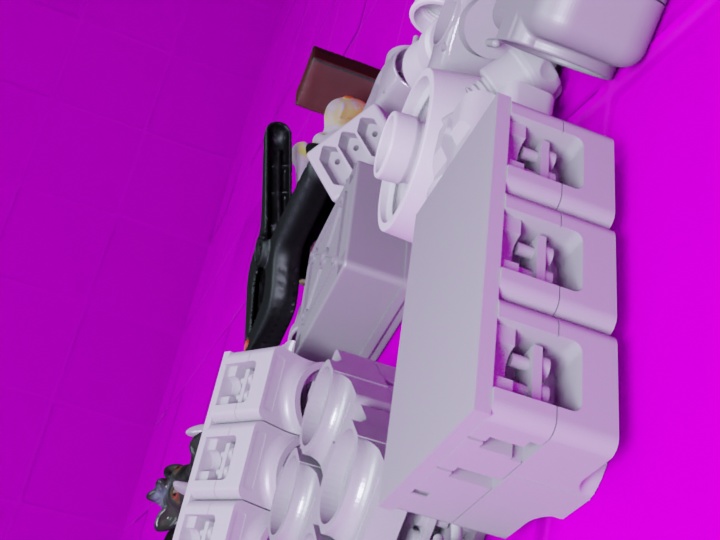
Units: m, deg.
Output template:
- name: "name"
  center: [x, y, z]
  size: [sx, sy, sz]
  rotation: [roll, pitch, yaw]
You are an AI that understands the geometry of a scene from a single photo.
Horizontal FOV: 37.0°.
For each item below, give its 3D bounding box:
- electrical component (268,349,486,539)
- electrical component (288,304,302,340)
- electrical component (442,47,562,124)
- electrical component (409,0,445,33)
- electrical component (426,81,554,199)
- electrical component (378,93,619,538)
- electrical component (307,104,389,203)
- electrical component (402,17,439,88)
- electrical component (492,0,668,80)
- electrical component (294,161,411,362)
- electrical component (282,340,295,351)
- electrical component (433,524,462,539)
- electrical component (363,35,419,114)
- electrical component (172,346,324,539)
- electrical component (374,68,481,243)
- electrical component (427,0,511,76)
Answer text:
- name: "electrical component"
  center: [0.001, 0.120, 0.555]
  size: [0.186, 0.060, 0.105]
  rotation: [-123, 53, -75]
- name: "electrical component"
  center: [-0.038, 0.050, 0.895]
  size: [0.046, 0.040, 0.040]
  rotation: [-82, 15, -61]
- name: "electrical component"
  center: [0.071, -0.089, 0.553]
  size: [0.061, 0.035, 0.035]
  rotation: [-31, 20, 6]
- name: "electrical component"
  center: [0.066, -0.212, 0.809]
  size: [0.044, 0.044, 0.065]
  rotation: [132, 158, -63]
- name: "electrical component"
  center: [0.064, -0.045, 0.526]
  size: [0.078, 0.058, 0.057]
  rotation: [126, 162, -56]
- name: "electrical component"
  center: [0.060, 0.019, 0.432]
  size: [0.089, 0.062, 0.150]
  rotation: [123, 161, -51]
- name: "electrical component"
  center: [0.011, -0.078, 0.815]
  size: [0.066, 0.077, 0.047]
  rotation: [-35, 67, 13]
- name: "electrical component"
  center: [0.058, -0.146, 0.734]
  size: [0.055, 0.045, 0.045]
  rotation: [151, 136, -72]
- name: "electrical component"
  center: [0.099, -0.124, 0.490]
  size: [0.095, 0.054, 0.059]
  rotation: [-118, 47, -74]
- name: "electrical component"
  center: [0.000, 0.000, 0.752]
  size: [0.108, 0.056, 0.108]
  rotation: [-83, 16, -45]
- name: "electrical component"
  center: [-0.041, 0.090, 0.803]
  size: [0.078, 0.058, 0.057]
  rotation: [142, 147, -69]
- name: "electrical component"
  center: [0.033, 0.134, 0.425]
  size: [0.079, 0.044, 0.077]
  rotation: [-83, 16, -45]
- name: "electrical component"
  center: [0.036, -0.149, 0.844]
  size: [0.077, 0.043, 0.079]
  rotation: [126, 158, -57]
- name: "electrical component"
  center: [-0.054, 0.135, 0.690]
  size: [0.062, 0.089, 0.150]
  rotation: [-12, 56, 43]
- name: "electrical component"
  center: [0.042, -0.065, 0.629]
  size: [0.108, 0.060, 0.108]
  rotation: [-165, 90, -80]
- name: "electrical component"
  center: [0.076, -0.148, 0.653]
  size: [0.079, 0.044, 0.077]
  rotation: [-119, 49, -75]
